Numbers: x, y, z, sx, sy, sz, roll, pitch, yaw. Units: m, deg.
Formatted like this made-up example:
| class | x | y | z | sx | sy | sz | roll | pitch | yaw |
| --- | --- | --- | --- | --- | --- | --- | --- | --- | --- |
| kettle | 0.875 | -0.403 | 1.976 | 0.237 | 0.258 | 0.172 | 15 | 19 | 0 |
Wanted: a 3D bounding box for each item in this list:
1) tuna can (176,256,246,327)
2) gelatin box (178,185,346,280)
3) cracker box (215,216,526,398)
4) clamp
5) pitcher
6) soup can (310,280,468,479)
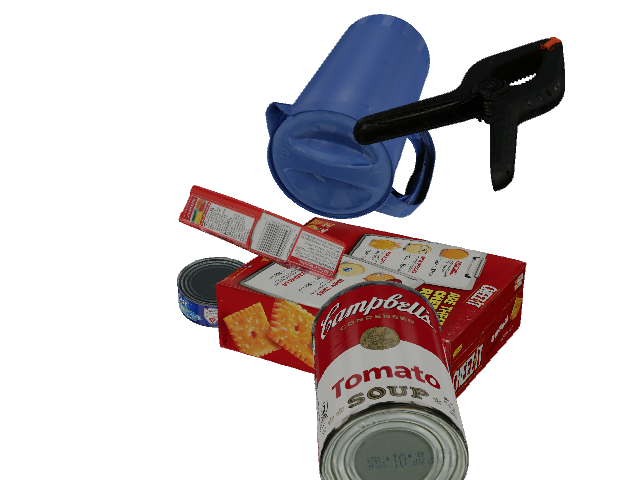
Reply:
| class | x | y | z | sx | sy | sz | roll | pitch | yaw |
| --- | --- | --- | --- | --- | --- | --- | --- | --- | --- |
| tuna can | -0.113 | 0.056 | 1.166 | 0.086 | 0.034 | 0.086 | 2 | 36 | -1 |
| gelatin box | -0.038 | -0.004 | 0.712 | 0.073 | 0.030 | 0.089 | 21 | -1 | 42 |
| cracker box | 0.044 | 0.056 | 0.906 | 0.214 | 0.072 | 0.163 | 13 | 28 | 28 |
| clamp | 0.155 | -0.116 | 0.935 | 0.209 | 0.036 | 0.165 | -33 | 41 | -24 |
| pitcher | 0.050 | -0.137 | 1.153 | 0.145 | 0.149 | 0.242 | 1 | 38 | 21 |
| soup can | 0.030 | 0.074 | 0.510 | 0.068 | 0.068 | 0.102 | 0 | 29 | -2 |
